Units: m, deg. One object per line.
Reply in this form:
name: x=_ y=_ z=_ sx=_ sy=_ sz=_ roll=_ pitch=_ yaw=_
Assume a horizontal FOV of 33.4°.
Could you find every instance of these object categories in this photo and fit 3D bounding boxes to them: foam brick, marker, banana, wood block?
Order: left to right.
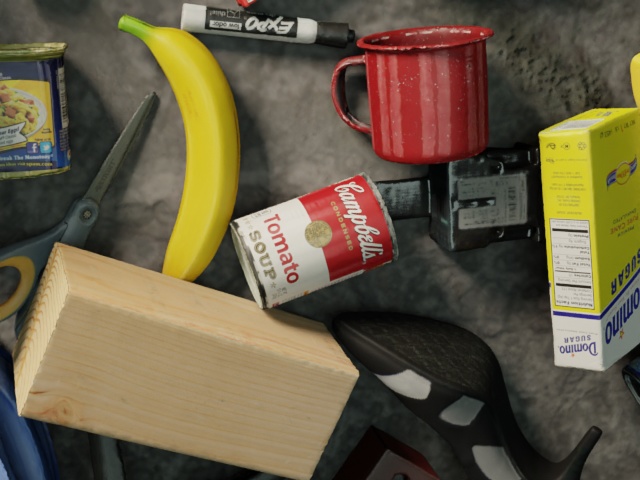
wood block: x=-0.092 y=0.084 z=0.724 sx=0.205 sy=0.090 sz=0.091 roll=19 pitch=104 yaw=-24
banana: x=-0.089 y=-0.061 z=0.741 sx=0.069 sy=0.037 sz=0.198 roll=-6 pitch=104 yaw=5
marker: x=-0.035 y=-0.147 z=0.739 sx=0.121 sy=0.020 sz=0.020 roll=4 pitch=102 yaw=-12
foam brick: x=0.044 y=0.192 z=0.813 sx=0.053 sy=0.051 sz=0.078 roll=32 pitch=95 yaw=-15

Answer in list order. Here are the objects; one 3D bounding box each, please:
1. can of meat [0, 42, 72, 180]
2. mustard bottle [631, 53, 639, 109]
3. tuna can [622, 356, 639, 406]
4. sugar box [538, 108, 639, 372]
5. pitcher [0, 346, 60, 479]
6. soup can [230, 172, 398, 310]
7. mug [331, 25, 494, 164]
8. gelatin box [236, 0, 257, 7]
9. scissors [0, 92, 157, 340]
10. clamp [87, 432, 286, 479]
can of meat: x=-0.215 y=-0.085 z=0.701 sx=0.102 sy=0.057 sz=0.084 roll=-4 pitch=105 yaw=-9
mustard bottle: x=0.293 y=-0.054 z=0.800 sx=0.096 sy=0.058 sz=0.191 roll=-15 pitch=105 yaw=-11
tuna can: x=0.272 y=0.124 z=0.822 sx=0.034 sy=0.086 sz=0.086 roll=-36 pitch=106 yaw=0
sugar box: x=0.203 y=-0.002 z=0.779 sx=0.093 sy=0.048 sz=0.176 roll=-23 pitch=108 yaw=-48
pitcher: x=-0.308 y=0.159 z=0.711 sx=0.243 sy=0.149 sz=0.145 roll=-18 pitch=120 yaw=-3
soup can: x=-0.005 y=0.001 z=0.750 sx=0.102 sy=0.068 sz=0.068 roll=-20 pitch=105 yaw=-9
mug: x=0.063 y=-0.101 z=0.739 sx=0.117 sy=0.093 sz=0.081 roll=2 pitch=109 yaw=21
gelatin box: x=-0.035 y=-0.211 z=0.720 sx=0.089 sy=0.030 sz=0.073 roll=-33 pitch=108 yaw=-2
scissors: x=-0.180 y=-0.015 z=0.728 sx=0.096 sy=0.016 sz=0.202 roll=11 pitch=102 yaw=-42
clamp: x=-0.138 y=0.207 z=0.765 sx=0.164 sy=0.036 sz=0.210 roll=32 pitch=78 yaw=-7
